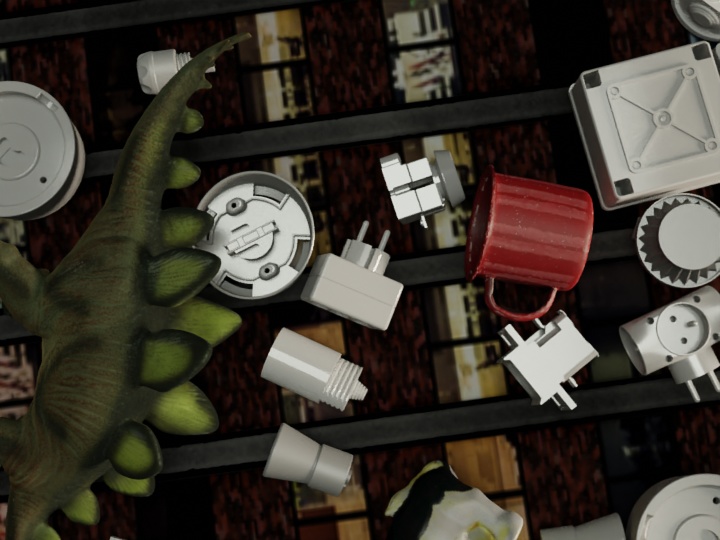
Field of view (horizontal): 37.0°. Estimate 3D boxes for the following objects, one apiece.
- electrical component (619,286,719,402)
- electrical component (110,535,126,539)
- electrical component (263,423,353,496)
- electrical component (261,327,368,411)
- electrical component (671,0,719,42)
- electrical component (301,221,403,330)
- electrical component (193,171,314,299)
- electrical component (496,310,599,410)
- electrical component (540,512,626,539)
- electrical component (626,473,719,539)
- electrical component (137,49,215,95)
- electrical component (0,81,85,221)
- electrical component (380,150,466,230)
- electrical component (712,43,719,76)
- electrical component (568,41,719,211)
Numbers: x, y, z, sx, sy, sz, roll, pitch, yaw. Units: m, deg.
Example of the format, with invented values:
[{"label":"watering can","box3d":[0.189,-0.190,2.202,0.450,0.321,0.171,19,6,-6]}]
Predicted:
[{"label":"electrical component","box3d":[0.257,0.064,0.845,0.077,0.044,0.079,-25,84,-2]},{"label":"electrical component","box3d":[-0.147,0.260,0.820,0.121,0.063,0.078,16,84,3]},{"label":"electrical component","box3d":[-0.039,0.151,0.843,0.065,0.044,0.044,20,84,-1]},{"label":"electrical component","box3d":[-0.033,0.082,0.849,0.081,0.043,0.043,24,84,4]},{"label":"electrical component","box3d":[0.298,-0.231,0.875,0.080,0.051,0.080,0,83,1]},{"label":"electrical component","box3d":[0.000,0.000,0.849,0.066,0.047,0.076,23,84,-11]},{"label":"electrical component","box3d":[-0.084,-0.025,0.852,0.099,0.064,0.099,0,83,1]},{"label":"electrical component","box3d":[0.149,0.069,0.848,0.064,0.042,0.081,-38,85,-5]},{"label":"electrical component","box3d":[0.171,0.214,0.832,0.065,0.044,0.044,-9,83,5]},{"label":"electrical component","box3d":[0.256,0.207,0.819,0.108,0.060,0.108,0,83,-1]},{"label":"electrical component","box3d":[-0.151,-0.165,0.885,0.061,0.035,0.035,-9,83,-3]},{"label":"electrical component","box3d":[-0.275,-0.091,0.865,0.108,0.060,0.108,0,83,1]},{"label":"electrical component","box3d":[0.052,-0.068,0.864,0.055,0.048,0.066,-19,83,6]},{"label":"electrical component","box3d":[0.317,-0.141,0.862,0.050,0.055,0.089,-19,83,-1]},{"label":"electrical component","box3d":[0.235,-0.114,0.860,0.109,0.056,0.108,-15,83,-1]}]
